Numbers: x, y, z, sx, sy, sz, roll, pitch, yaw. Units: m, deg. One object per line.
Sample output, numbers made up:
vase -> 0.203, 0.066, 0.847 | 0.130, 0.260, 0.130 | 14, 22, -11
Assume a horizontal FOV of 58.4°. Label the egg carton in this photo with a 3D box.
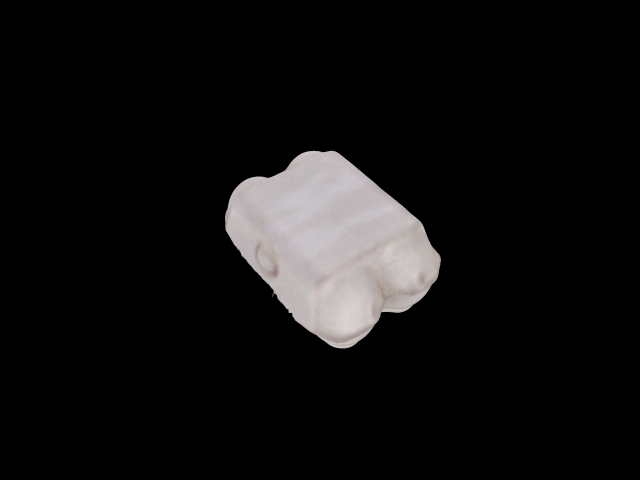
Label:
egg carton -> 0.004, 0.001, 0.400 | 0.107, 0.069, 0.150 | -29, 54, -24
